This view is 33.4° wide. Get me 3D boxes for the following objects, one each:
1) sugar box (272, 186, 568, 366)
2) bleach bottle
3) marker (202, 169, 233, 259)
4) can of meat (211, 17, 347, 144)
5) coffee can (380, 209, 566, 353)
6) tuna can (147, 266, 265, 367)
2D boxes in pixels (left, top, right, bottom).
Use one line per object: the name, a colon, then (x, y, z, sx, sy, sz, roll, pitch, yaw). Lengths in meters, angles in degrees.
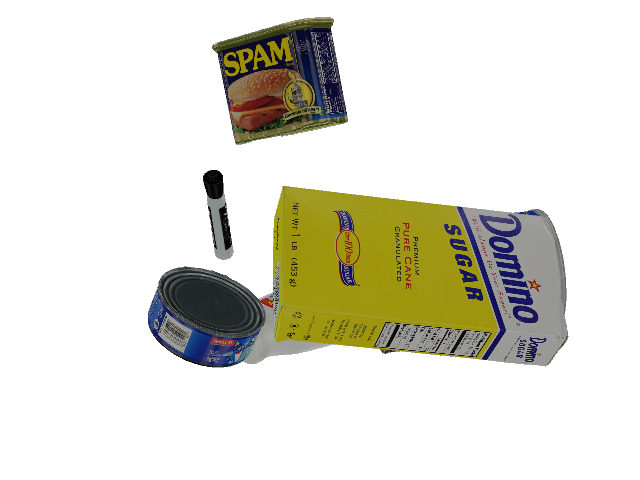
sugar box: (0.059, 0.022, 0.661, 0.176, 0.093, 0.048, 4, -35, -7)
bleach bottle: (-0.007, 0.085, 1.202, 0.250, 0.068, 0.103, -20, 35, -27)
marker: (-0.098, -0.024, 1.024, 0.020, 0.020, 0.121, 0, -38, 1)
can of meat: (-0.032, -0.127, 0.865, 0.102, 0.084, 0.057, -8, 5, 34)
coffee can: (0.113, 0.033, 0.859, 0.140, 0.103, 0.103, -6, 1, -5)
tuna can: (-0.087, 0.058, 0.814, 0.086, 0.034, 0.086, 19, 26, -10)
